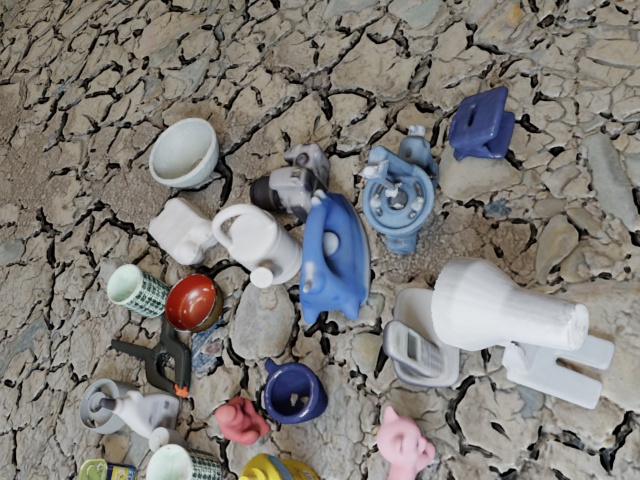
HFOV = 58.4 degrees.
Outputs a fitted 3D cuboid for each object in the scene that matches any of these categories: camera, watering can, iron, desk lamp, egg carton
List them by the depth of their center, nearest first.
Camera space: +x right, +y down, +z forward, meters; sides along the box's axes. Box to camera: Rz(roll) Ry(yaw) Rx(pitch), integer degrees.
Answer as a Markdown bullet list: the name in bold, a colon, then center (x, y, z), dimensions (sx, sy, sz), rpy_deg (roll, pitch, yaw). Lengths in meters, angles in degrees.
- **desk lamp**: center (0.265, 0.115, 0.742), dimensions (0.202, 0.214, 0.118), rpy_deg (16, 73, 31)
- **iron**: center (0.009, 0.003, 0.965), dimensions (0.118, 0.142, 0.258), rpy_deg (-9, 61, 21)
- **watering can**: center (-0.108, 0.003, 0.989), dimensions (0.101, 0.195, 0.172), rpy_deg (-44, 55, -1)
- **camera**: center (-0.063, -0.110, 1.082), dimensions (0.136, 0.101, 0.143), rpy_deg (-3, 64, 24)
- **egg carton**: center (-0.276, -0.018, 1.156), dimensions (0.149, 0.070, 0.107), rpy_deg (34, 83, 34)

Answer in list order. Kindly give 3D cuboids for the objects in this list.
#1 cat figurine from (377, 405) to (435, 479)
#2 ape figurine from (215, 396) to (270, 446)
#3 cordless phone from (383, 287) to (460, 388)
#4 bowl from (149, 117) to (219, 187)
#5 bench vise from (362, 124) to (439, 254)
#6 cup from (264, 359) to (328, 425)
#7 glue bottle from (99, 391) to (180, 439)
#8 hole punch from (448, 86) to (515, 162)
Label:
- **cat figurine**: center (0.109, 0.298, 0.781), dimensions (0.067, 0.118, 0.128), rpy_deg (4, 67, 27)
- **ape figurine**: center (-0.134, 0.288, 0.918), dimensions (0.076, 0.092, 0.078), rpy_deg (-14, 60, 19)
- **cordless phone**: center (0.136, 0.126, 0.815), dimensions (0.094, 0.186, 0.147), rpy_deg (-10, 61, 21)
- **bowl**: center (-0.280, -0.176, 1.236), dimensions (0.167, 0.075, 0.167), rpy_deg (-11, 61, 20)
- **bench vise**: center (0.117, -0.107, 0.922), dimensions (0.121, 0.220, 0.207), rpy_deg (-11, 61, 20)
- **cup**: center (-0.036, 0.238, 0.895), dimensions (0.092, 0.095, 0.117), rpy_deg (-46, 55, -2)
- **glue bottle**: center (-0.301, 0.283, 0.950), dimensions (0.037, 0.174, 0.078), rpy_deg (-4, 63, 24)
- **hole punch**: center (0.270, -0.199, 0.975), dimensions (0.100, 0.091, 0.109), rpy_deg (8, 69, 29)
